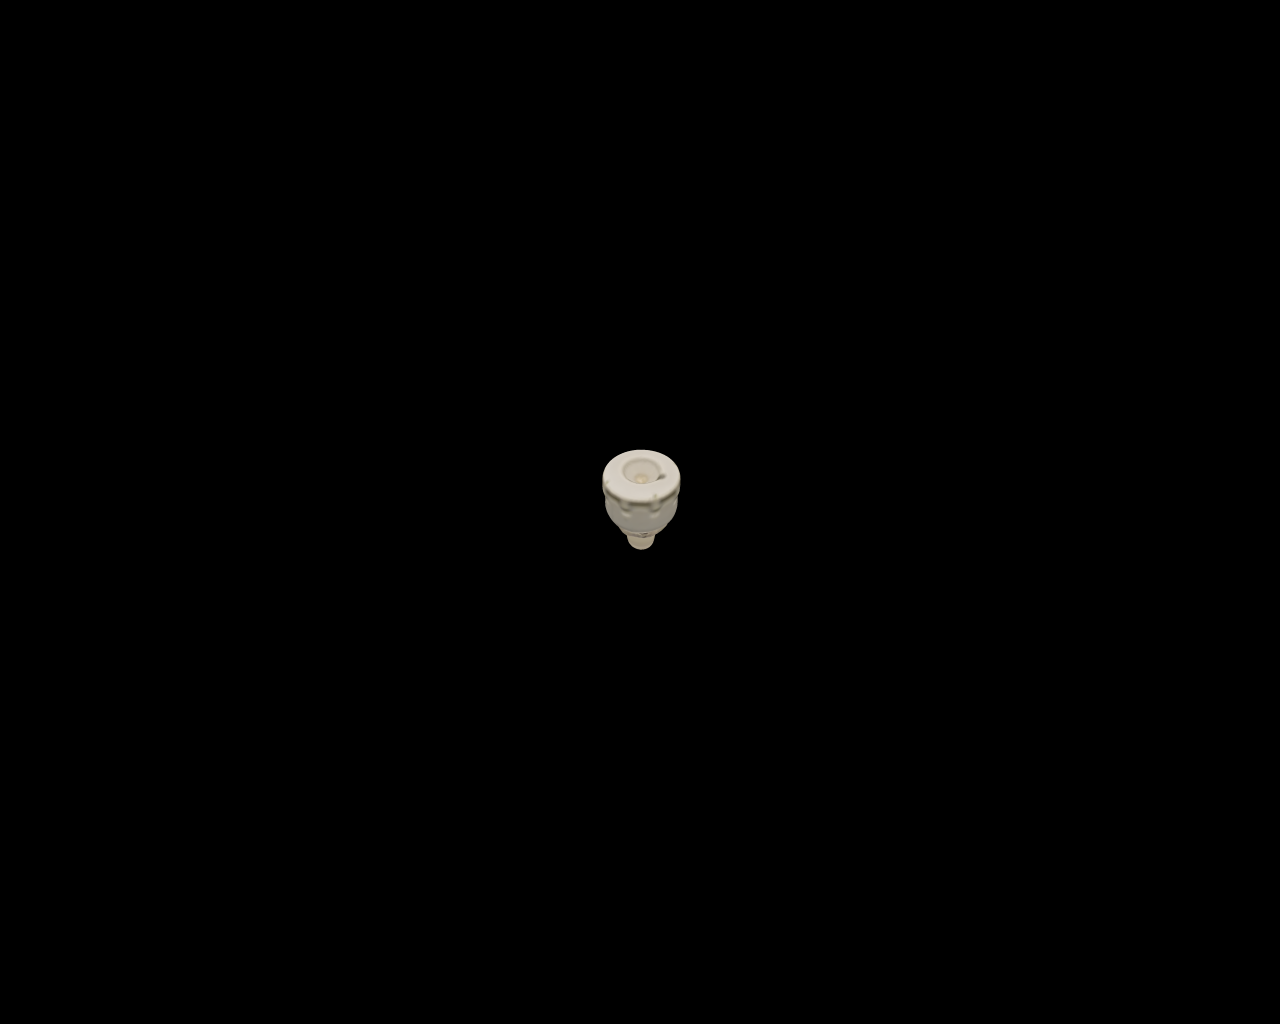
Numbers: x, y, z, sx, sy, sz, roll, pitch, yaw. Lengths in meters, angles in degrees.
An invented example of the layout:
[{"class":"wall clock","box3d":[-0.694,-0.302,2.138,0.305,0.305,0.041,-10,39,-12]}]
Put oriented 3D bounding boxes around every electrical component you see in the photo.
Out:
[{"class":"electrical component","box3d":[0.001,-0.003,0.650,0.048,0.062,0.048,0,43,0]}]
